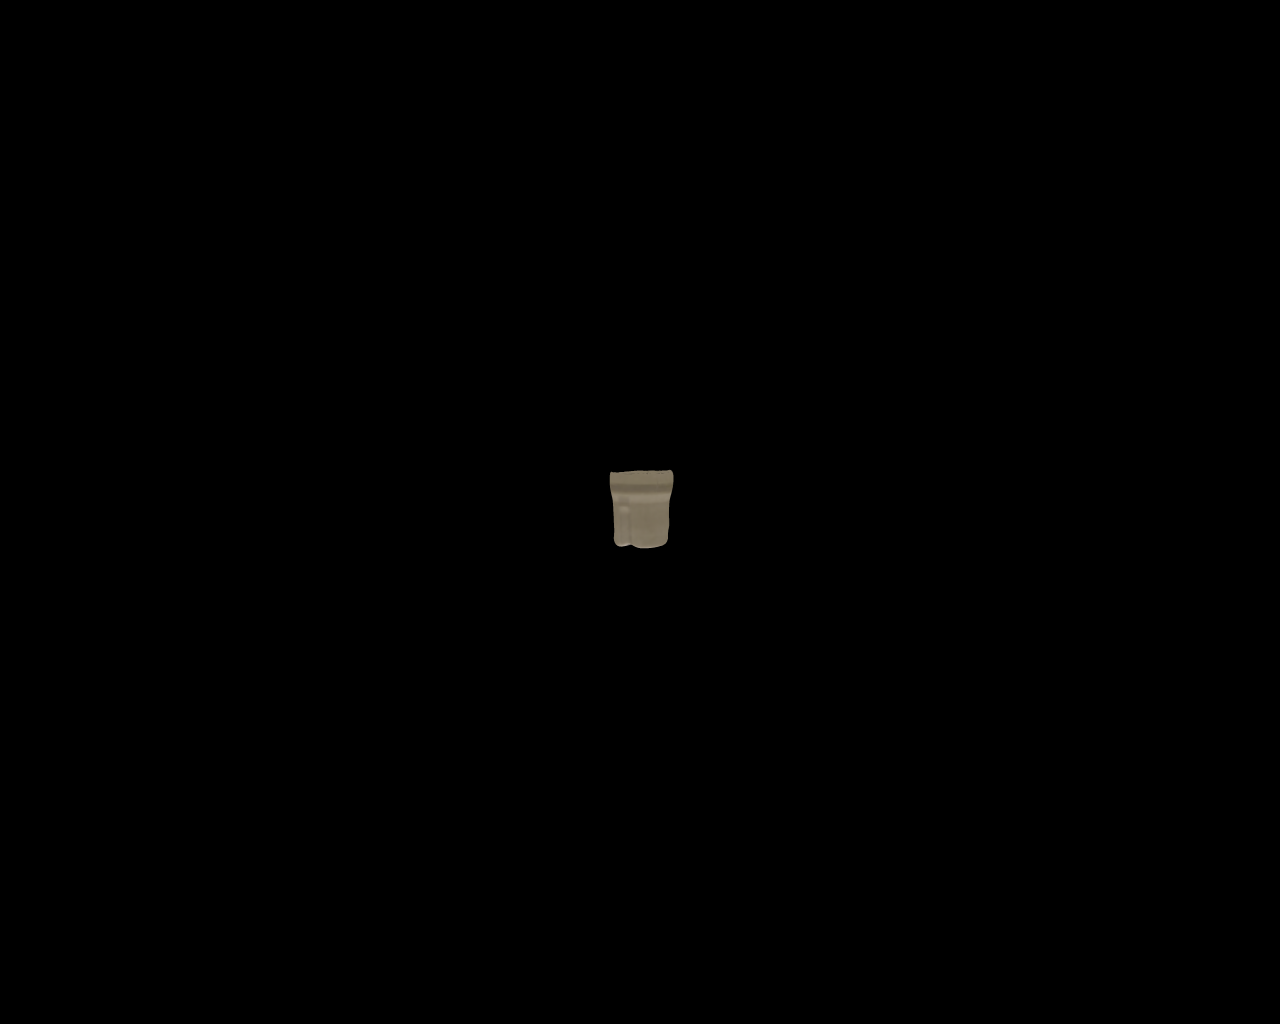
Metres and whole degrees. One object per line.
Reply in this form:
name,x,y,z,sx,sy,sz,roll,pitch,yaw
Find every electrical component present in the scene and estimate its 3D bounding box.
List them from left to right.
electrical component,0.001,-0.003,0.650,0.040,0.046,0.040,0,4,0
